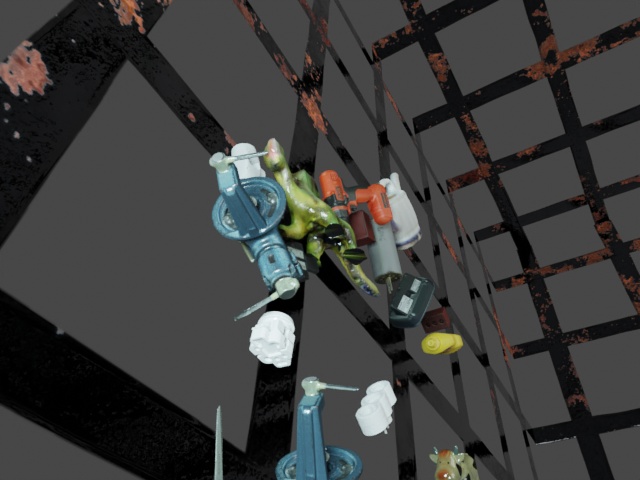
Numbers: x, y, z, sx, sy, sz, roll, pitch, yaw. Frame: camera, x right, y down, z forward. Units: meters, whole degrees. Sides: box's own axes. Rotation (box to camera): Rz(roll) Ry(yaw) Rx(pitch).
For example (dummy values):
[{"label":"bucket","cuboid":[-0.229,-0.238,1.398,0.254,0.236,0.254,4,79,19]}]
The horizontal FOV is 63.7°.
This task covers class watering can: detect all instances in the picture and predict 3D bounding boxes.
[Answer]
[{"label":"watering can","cuboid":[0.248,-0.097,1.635,0.223,0.103,0.353,65,23,-10]}]

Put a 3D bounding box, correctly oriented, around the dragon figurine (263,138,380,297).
[{"label":"dragon figurine","cuboid":[0.003,-0.054,1.078,0.403,0.121,0.249,47,23,-43]}]
